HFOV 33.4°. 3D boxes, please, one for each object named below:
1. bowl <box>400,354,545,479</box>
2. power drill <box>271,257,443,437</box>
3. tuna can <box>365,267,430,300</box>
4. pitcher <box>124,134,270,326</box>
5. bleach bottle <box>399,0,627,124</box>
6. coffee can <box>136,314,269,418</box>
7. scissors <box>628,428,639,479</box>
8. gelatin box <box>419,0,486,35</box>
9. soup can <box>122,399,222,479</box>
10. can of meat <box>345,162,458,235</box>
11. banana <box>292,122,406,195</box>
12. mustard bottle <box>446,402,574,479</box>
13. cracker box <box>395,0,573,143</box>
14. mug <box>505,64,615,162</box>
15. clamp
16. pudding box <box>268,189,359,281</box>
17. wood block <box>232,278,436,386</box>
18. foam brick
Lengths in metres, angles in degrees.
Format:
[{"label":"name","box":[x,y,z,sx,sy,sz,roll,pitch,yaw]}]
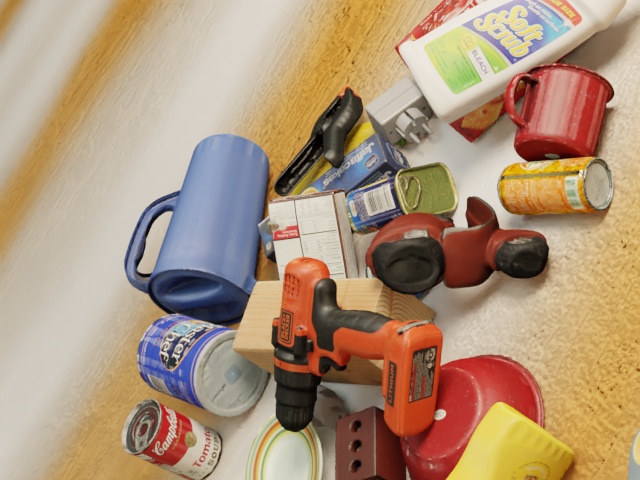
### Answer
[{"label":"bowl","box":[0.130,0.174,1.015,0.162,0.055,0.162,-29,44,32]},{"label":"power drill","box":[0.026,0.123,1.034,0.188,0.057,0.184,18,110,41]},{"label":"tuna can","box":[0.092,0.028,1.187,0.086,0.033,0.086,-28,44,31]},{"label":"pitcher","box":[-0.147,-0.020,1.404,0.145,0.149,0.242,-27,41,40]},{"label":"bleach bottle","box":[0.215,-0.227,1.120,0.251,0.068,0.102,-32,81,15]},{"label":"coffee can","box":[-0.144,0.150,1.297,0.141,0.102,0.103,9,69,51]},{"label":"scissors","box":[0.247,0.215,0.886,0.202,0.016,0.096,-37,39,22]},{"label":"gelatin box","box":[0.161,-0.245,1.201,0.089,0.030,0.073,-39,42,21]},{"label":"soup can","box":[-0.174,0.238,1.263,0.069,0.102,0.068,-28,44,31]},{"label":"can of meat","box":[0.090,-0.045,1.193,0.084,0.101,0.057,-18,88,43]},{"label":"banana","box":[0.019,-0.089,1.355,0.198,0.037,0.069,-40,37,19]},{"label":"mustard bottle","box":[0.135,0.240,0.923,0.191,0.096,0.058,-55,37,0]},{"label":"cracker box","box":[0.207,-0.240,1.236,0.214,0.072,0.164,-42,39,15]},{"label":"mug","box":[0.235,-0.126,1.083,0.093,0.117,0.081,-11,59,59]},{"label":"clamp","box":[0.003,-0.124,1.330,0.120,0.039,0.171,-24,27,37]},{"label":"pudding box","box":[-0.008,0.002,1.251,0.090,0.039,0.113,-7,97,23]},{"label":"wood block","box":[0.011,0.101,1.175,0.207,0.090,0.090,-4,59,47]},{"label":"foam brick","box":[0.051,0.216,1.073,0.053,0.051,0.078,-27,45,32]}]
